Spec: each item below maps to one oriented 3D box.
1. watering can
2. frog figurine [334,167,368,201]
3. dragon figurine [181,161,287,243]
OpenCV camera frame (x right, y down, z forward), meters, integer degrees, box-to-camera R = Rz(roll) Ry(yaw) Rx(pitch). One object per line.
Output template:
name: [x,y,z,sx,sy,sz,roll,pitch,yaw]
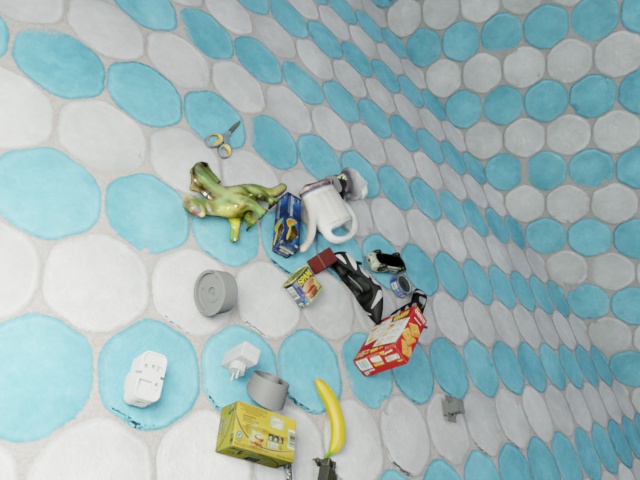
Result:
watering can: [0.005,-0.084,1.659,0.351,0.102,0.226,-19,77,-53]
frog figurine: [0.131,-0.207,1.889,0.160,0.120,0.139,-12,53,-40]
dragon figurine: [-0.247,-0.141,1.437,0.242,0.120,0.418,41,30,-6]
